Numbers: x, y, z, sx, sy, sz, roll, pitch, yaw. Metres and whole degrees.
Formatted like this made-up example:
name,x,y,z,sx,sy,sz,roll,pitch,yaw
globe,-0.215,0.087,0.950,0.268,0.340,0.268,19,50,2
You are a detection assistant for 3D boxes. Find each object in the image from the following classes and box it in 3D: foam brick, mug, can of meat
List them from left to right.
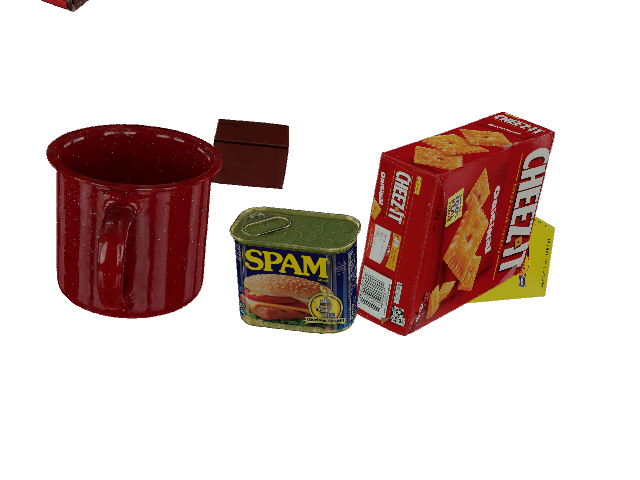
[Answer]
name,x,y,z,sx,sy,sz,roll,pitch,yaw
mug,-0.103,-0.005,0.576,0.093,0.081,0.117,5,25,-5
foam brick,-0.073,-0.091,1.120,0.078,0.051,0.053,5,31,-2
can of meat,-0.019,0.025,0.865,0.102,0.084,0.057,6,30,13

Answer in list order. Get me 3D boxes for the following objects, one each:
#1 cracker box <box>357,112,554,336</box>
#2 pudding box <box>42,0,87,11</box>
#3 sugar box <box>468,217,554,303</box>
name,x,y,z,sx,sy,sz,roll,pitch,yaw
cracker box,0.131,-0.020,1.016,0.072,0.164,0.213,27,31,32
pudding box,-0.199,-0.221,0.802,0.090,0.039,0.113,20,38,6
sugar box,0.190,0.026,1.272,0.176,0.093,0.048,-5,20,-24
